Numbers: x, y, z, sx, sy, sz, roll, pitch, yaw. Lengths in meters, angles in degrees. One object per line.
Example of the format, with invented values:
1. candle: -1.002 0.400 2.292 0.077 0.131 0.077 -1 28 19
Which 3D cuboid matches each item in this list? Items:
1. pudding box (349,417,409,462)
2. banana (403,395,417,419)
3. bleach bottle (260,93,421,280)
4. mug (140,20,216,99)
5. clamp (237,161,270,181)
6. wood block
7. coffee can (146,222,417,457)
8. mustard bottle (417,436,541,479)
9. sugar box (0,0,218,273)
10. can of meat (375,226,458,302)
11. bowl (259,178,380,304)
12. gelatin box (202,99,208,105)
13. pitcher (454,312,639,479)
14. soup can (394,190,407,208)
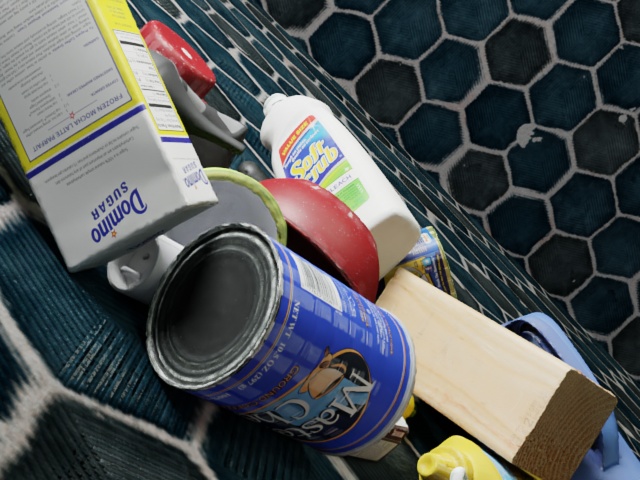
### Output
1. pudding box: 0.005 0.103 0.773 0.114 0.039 0.089 51 13 31
2. banana: 0.013 0.088 0.871 0.197 0.037 0.070 46 -12 -9
3. bleach bottle: -0.002 -0.061 1.029 0.068 0.102 0.251 39 12 -45
4. mug: -0.151 -0.142 0.951 0.093 0.081 0.117 47 12 6
5. clamp: -0.021 -0.008 1.061 0.120 0.039 0.172 27 22 -50
6. wood block: 0.135 0.114 0.915 0.090 0.090 0.206 32 0 -43
7. coffee can: -0.021 0.064 0.651 0.140 0.103 0.103 34 16 -44
8. mustard bottle: 0.134 0.201 0.836 0.191 0.058 0.096 35 13 -44
9. sugar box: -0.139 -0.079 0.631 0.176 0.093 0.048 65 21 2
10. can of meat: 0.083 0.045 1.034 0.057 0.084 0.102 -114 -174 -60
11. bowl: -0.006 0.001 0.868 0.162 0.055 0.162 38 -17 14
12. gelatin box: -0.126 -0.124 1.059 0.073 0.030 0.089 47 -3 29
13. pitcher: 0.221 0.193 0.981 0.243 0.145 0.149 56 12 31
14. soup can: 0.034 -0.024 1.149 0.068 0.102 0.068 43 12 -12
